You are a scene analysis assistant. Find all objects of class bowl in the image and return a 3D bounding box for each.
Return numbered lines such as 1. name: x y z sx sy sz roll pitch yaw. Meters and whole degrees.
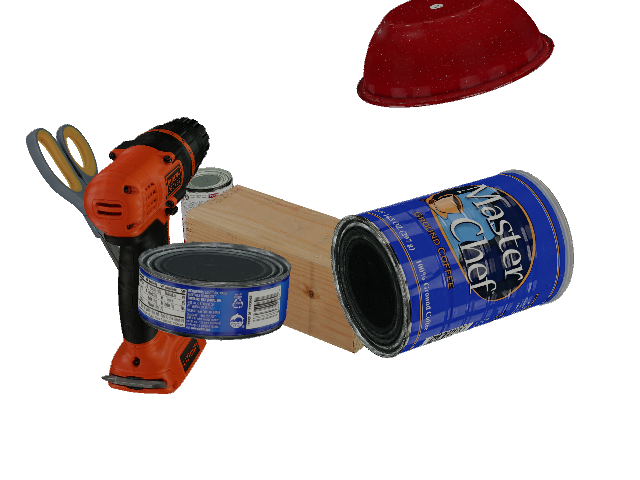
1. bowl: 0.101 -0.163 0.853 0.162 0.055 0.162 -14 24 6

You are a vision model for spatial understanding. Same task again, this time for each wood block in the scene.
1. wood block: -0.028 0.025 1.071 0.206 0.091 0.090 20 33 29

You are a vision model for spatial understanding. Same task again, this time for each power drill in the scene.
1. power drill: -0.125 0.008 0.824 0.057 0.188 0.184 3 22 13

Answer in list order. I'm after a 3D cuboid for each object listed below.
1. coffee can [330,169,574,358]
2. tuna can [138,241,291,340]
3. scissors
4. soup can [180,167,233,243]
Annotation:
1. coffee can: 0.093 0.015 0.760 0.140 0.103 0.103 -16 7 -24
2. tuna can: -0.060 0.027 0.604 0.086 0.034 0.086 4 14 -1
3. scissors: -0.209 -0.029 1.016 0.016 0.201 0.096 -24 26 20
4. soup can: -0.136 -0.030 1.297 0.068 0.102 0.068 -2 27 1
